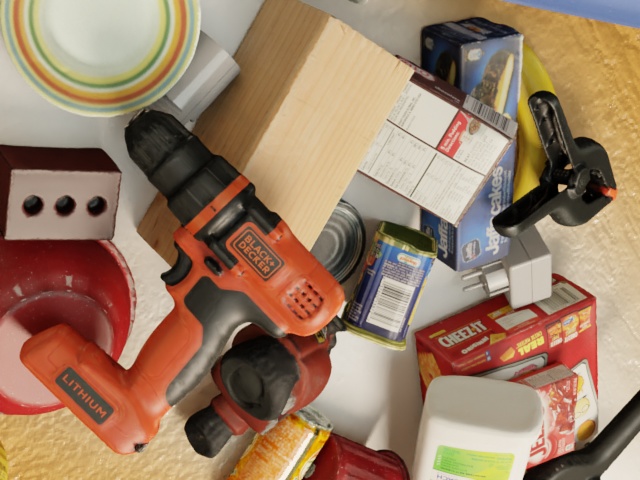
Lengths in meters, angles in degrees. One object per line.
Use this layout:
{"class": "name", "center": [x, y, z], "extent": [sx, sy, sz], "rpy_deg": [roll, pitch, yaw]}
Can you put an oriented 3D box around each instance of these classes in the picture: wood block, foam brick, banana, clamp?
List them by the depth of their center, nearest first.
{"class": "foam brick", "center": [-0.181, -0.032, 0.729], "extent": [0.078, 0.051, 0.053], "rpy_deg": [-1, 113, -31]}
{"class": "wood block", "center": [-0.034, -0.064, 0.779], "extent": [0.090, 0.090, 0.206], "rpy_deg": [26, 97, -38]}
{"class": "clamp", "center": [0.208, -0.063, 0.905], "extent": [0.171, 0.039, 0.120], "rpy_deg": [-4, 115, -51]}
{"class": "banana", "center": [0.179, -0.092, 0.927], "extent": [0.069, 0.037, 0.198], "rpy_deg": [-19, 121, -24]}
{"class": "clamp", "center": [0.259, 0.227, 1.039], "extent": [0.209, 0.036, 0.164], "rpy_deg": [-13, 120, -25]}

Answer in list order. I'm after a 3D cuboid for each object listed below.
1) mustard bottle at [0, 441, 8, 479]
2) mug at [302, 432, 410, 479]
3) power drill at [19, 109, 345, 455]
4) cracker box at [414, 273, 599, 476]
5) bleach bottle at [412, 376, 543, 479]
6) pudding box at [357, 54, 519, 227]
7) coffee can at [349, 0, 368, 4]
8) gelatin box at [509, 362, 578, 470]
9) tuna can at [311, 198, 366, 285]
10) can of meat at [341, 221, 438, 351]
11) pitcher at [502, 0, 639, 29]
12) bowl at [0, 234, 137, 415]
{"class": "mustard bottle", "center": [-0.287, 0.101, 0.700], "extent": [0.058, 0.096, 0.191], "rpy_deg": [-39, 127, -9]}
{"class": "mug", "center": [0.026, 0.221, 0.938], "extent": [0.081, 0.117, 0.093], "rpy_deg": [29, 83, -32]}
{"class": "power drill", "center": [-0.106, 0.033, 0.702], "extent": [0.188, 0.057, 0.184], "rpy_deg": [-43, 93, 7]}
{"class": "cracker box", "center": [0.183, 0.157, 1.027], "extent": [0.164, 0.072, 0.214], "rpy_deg": [-22, 123, -20]}
{"class": "bleach bottle", "center": [0.132, 0.237, 0.962], "extent": [0.102, 0.068, 0.251], "rpy_deg": [7, 126, 8]}
{"class": "pudding box", "center": [0.082, -0.076, 0.827], "extent": [0.113, 0.039, 0.090], "rpy_deg": [31, 120, 2]}
{"class": "coffee can", "center": [0.033, -0.247, 0.723], "extent": [0.102, 0.103, 0.140], "rpy_deg": [37, 90, -38]}
{"class": "gelatin box", "center": [0.197, 0.163, 0.971], "extent": [0.073, 0.030, 0.089], "rpy_deg": [-15, 120, -22]}
{"class": "tuna can", "center": [-0.006, 0.001, 0.862], "extent": [0.086, 0.034, 0.086], "rpy_deg": [-13, 119, -26]}
{"class": "can of meat", "center": [0.058, 0.034, 0.876], "extent": [0.057, 0.102, 0.084], "rpy_deg": [21, 100, 2]}
{"class": "pitcher", "center": [0.211, -0.238, 0.814], "extent": [0.242, 0.149, 0.145], "rpy_deg": [4, 105, -36]}
{"class": "bowl", "center": [-0.200, 0.067, 0.763], "extent": [0.161, 0.055, 0.162], "rpy_deg": [-13, 118, -26]}
